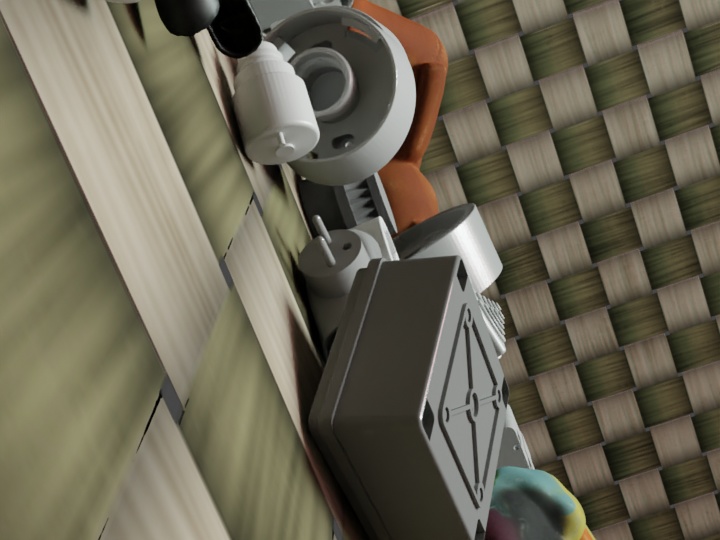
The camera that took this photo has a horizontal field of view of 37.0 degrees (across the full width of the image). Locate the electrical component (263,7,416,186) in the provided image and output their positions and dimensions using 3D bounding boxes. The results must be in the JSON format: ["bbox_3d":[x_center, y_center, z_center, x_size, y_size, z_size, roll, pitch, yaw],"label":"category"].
[{"bbox_3d":[-0.017,-0.102,0.630,0.064,0.099,0.099,19,51,-74],"label":"electrical component"}]

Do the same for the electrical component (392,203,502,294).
[{"bbox_3d":[0.049,0.006,0.761,0.060,0.108,0.108,59,8,-10],"label":"electrical component"}]

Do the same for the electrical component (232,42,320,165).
[{"bbox_3d":[-0.048,-0.092,0.570,0.040,0.040,0.078,56,15,-66],"label":"electrical component"}]

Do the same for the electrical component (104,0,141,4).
[{"bbox_3d":[-0.083,-0.106,0.340,0.061,0.035,0.035,-16,86,-82],"label":"electrical component"}]

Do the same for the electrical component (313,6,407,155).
[{"bbox_3d":[-0.015,-0.127,0.731,0.064,0.099,0.099,16,55,-75],"label":"electrical component"}]

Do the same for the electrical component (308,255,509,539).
[{"bbox_3d":[0.029,0.067,0.525,0.108,0.056,0.108,-72,148,-43],"label":"electrical component"}]

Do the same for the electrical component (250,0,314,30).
[{"bbox_3d":[-0.066,-0.189,0.667,0.089,0.050,0.055,19,52,-82],"label":"electrical component"}]

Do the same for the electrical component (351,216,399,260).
[{"bbox_3d":[0.000,0.000,0.675,0.055,0.047,0.055,-20,90,-84],"label":"electrical component"}]

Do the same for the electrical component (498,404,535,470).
[{"bbox_3d":[0.113,0.160,0.871,0.055,0.050,0.089,-80,148,-73],"label":"electrical component"}]

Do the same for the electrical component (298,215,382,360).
[{"bbox_3d":[-0.010,0.005,0.594,0.077,0.043,0.079,-102,170,-50],"label":"electrical component"}]

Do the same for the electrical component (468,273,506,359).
[{"bbox_3d":[0.042,0.046,0.665,0.048,0.100,0.099,58,7,-2],"label":"electrical component"}]

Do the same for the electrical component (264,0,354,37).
[{"bbox_3d":[-0.057,-0.233,0.759,0.113,0.078,0.057,64,12,-45],"label":"electrical component"}]
